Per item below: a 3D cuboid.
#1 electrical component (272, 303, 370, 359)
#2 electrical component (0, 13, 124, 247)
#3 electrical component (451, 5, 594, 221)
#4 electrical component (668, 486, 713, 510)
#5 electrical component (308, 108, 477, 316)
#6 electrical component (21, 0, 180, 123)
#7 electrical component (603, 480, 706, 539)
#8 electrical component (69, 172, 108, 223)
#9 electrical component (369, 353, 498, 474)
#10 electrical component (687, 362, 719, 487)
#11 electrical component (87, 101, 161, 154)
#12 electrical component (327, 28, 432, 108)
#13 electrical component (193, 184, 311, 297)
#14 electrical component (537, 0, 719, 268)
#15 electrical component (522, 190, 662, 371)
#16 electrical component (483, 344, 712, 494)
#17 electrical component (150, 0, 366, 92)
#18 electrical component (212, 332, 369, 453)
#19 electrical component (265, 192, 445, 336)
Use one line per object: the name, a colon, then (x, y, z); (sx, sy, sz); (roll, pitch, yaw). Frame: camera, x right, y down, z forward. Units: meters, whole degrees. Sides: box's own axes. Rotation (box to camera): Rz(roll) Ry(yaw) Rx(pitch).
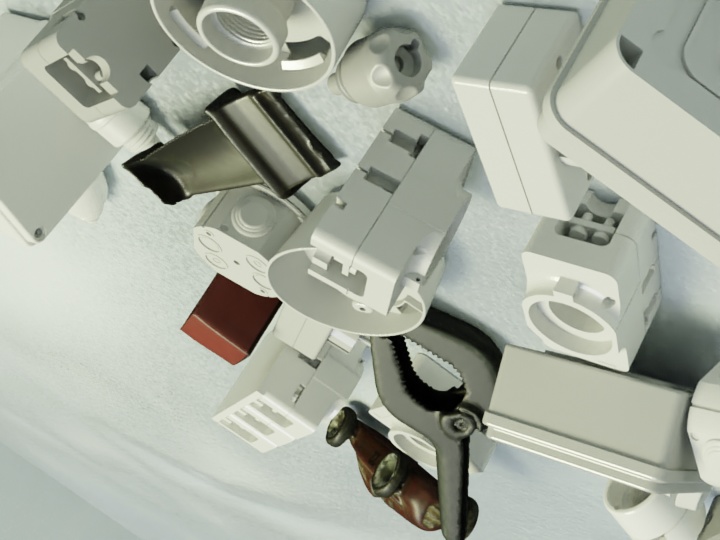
electrical component: (-0.015, 0.035, 0.768); (0.076, 0.047, 0.083); (32, 156, 1)
electrical component: (-0.222, -0.091, 0.702); (0.056, 0.108, 0.108); (20, 153, 31)
electrical component: (0.091, -0.063, 0.457); (0.076, 0.047, 0.083); (15, 151, 33)
electrical component: (0.197, 0.120, 0.681); (0.055, 0.048, 0.066); (29, 157, 27)
electrical component: (0.020, -0.028, 0.555); (0.056, 0.089, 0.050); (29, 156, 8)
electrical component: (-0.121, -0.124, 0.542); (0.050, 0.089, 0.056); (45, 153, -26)
electrical component: (0.202, 0.162, 0.744); (0.047, 0.055, 0.055); (46, 153, -20)
electrical component: (-0.216, -0.061, 0.836); (0.040, 0.040, 0.078); (27, 156, 12)
electrical component: (0.059, 0.115, 0.823); (0.089, 0.055, 0.050); (37, 156, -10)
electrical component: (0.211, 0.081, 0.549); (0.051, 0.080, 0.080); (9, 147, 52)
electrical component: (-0.149, -0.093, 0.703); (0.061, 0.035, 0.035); (42, 154, -27)
electrical component: (0.005, -0.094, 0.516); (0.035, 0.035, 0.061); (44, 156, -24)
electrical component: (-0.069, -0.024, 0.718); (0.080, 0.051, 0.080); (26, 155, 13)
electrical component: (0.130, -0.056, 0.387); (0.113, 0.078, 0.057); (35, 153, -6)
electrical component: (0.118, 0.008, 0.548); (0.050, 0.055, 0.089); (18, 152, 29)
electrical component: (0.144, 0.085, 0.615); (0.109, 0.056, 0.109); (14, 179, 35)
electrical component: (-0.046, -0.131, 0.495); (0.099, 0.064, 0.099); (17, 155, 8)
electrical component: (-0.055, 0.091, 0.872); (0.062, 0.089, 0.150); (36, 156, -8)
electrical component: (0.000, 0.000, 0.664); (0.099, 0.064, 0.099); (26, 155, 13)
